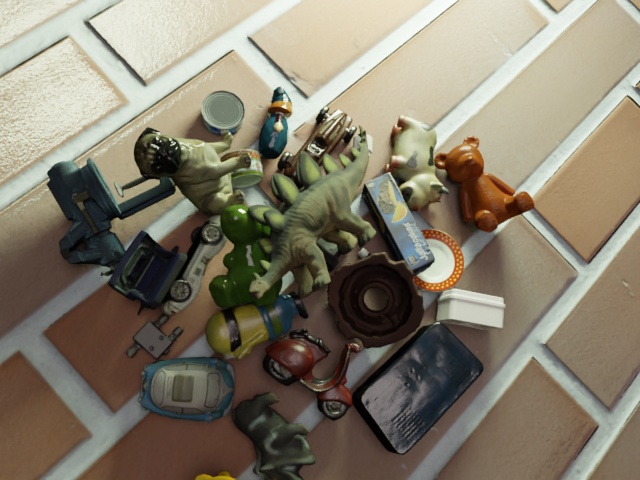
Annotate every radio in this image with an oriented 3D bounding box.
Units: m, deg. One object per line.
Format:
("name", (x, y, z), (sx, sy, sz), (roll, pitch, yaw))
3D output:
("radio", (0.176, 0.265, 0.986), (0.229, 0.073, 0.131), (-39, 85, -20))

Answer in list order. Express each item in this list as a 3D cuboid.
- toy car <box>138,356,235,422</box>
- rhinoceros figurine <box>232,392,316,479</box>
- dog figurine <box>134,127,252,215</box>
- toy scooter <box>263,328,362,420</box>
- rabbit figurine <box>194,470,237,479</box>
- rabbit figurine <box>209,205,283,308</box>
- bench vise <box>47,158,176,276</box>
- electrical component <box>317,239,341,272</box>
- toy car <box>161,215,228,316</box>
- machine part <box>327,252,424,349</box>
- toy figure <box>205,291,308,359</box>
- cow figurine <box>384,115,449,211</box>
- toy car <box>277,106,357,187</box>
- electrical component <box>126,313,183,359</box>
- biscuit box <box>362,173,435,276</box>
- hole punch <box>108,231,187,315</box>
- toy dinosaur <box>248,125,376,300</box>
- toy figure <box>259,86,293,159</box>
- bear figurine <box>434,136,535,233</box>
("toy car", (-0.220, 0.244, 0.895), (0.162, 0.103, 0.109), (8, 72, -12))
("rhinoceros figurine", (-0.072, 0.348, 0.910), (0.112, 0.073, 0.190), (-35, 84, -19))
("dog figurine", (-0.236, -0.108, 0.930), (0.190, 0.172, 0.121), (-8, 33, -38))
("toy scooter", (-0.002, 0.217, 0.953), (0.184, 0.075, 0.135), (36, 84, -2))
("rabbit figurine", (-0.142, 0.447, 0.838), (0.163, 0.173, 0.122), (24, 62, 43))
("rabbit figurine", (-0.116, 0.016, 0.945), (0.121, 0.159, 0.170), (-3, 106, 27))
("bench vise", (-0.353, -0.060, 0.947), (0.241, 0.129, 0.223), (-29, 85, -13))
("electrical component", (-0.002, -0.003, 1.036), (0.119, 0.047, 0.075), (34, 70, 0))
("toy car", (-0.224, 0.044, 0.962), (0.056, 0.073, 0.201), (33, 69, -23))
("machine part", (0.104, 0.109, 0.988), (0.180, 0.056, 0.179), (0, 92, 12))
("toy figure", (-0.115, 0.144, 0.955), (0.180, 0.082, 0.089), (-27, 85, -16))
("cow figurine", (0.201, -0.150, 1.104), (0.127, 0.085, 0.195), (11, 72, -2))
("toy car", (-0.002, -0.190, 1.089), (0.089, 0.053, 0.202), (37, 72, 4))
("electrical component", (-0.290, 0.177, 0.941), (0.063, 0.021, 0.094), (42, 70, 2))
("biscuit box", (0.152, -0.028, 1.054), (0.059, 0.062, 0.203), (-24, 74, -9))
("hole punch", (-0.300, 0.052, 0.919), (0.092, 0.116, 0.142), (30, 72, -20))
("toy dinosaur", (0.003, -0.056, 0.945), (0.198, 0.105, 0.471), (51, 45, -8))
("toy figure", (-0.086, -0.237, 1.078), (0.057, 0.064, 0.154), (33, 60, -44))
("bear figurine", (0.327, -0.119, 1.096), (0.120, 0.132, 0.196), (-26, 87, 1))
